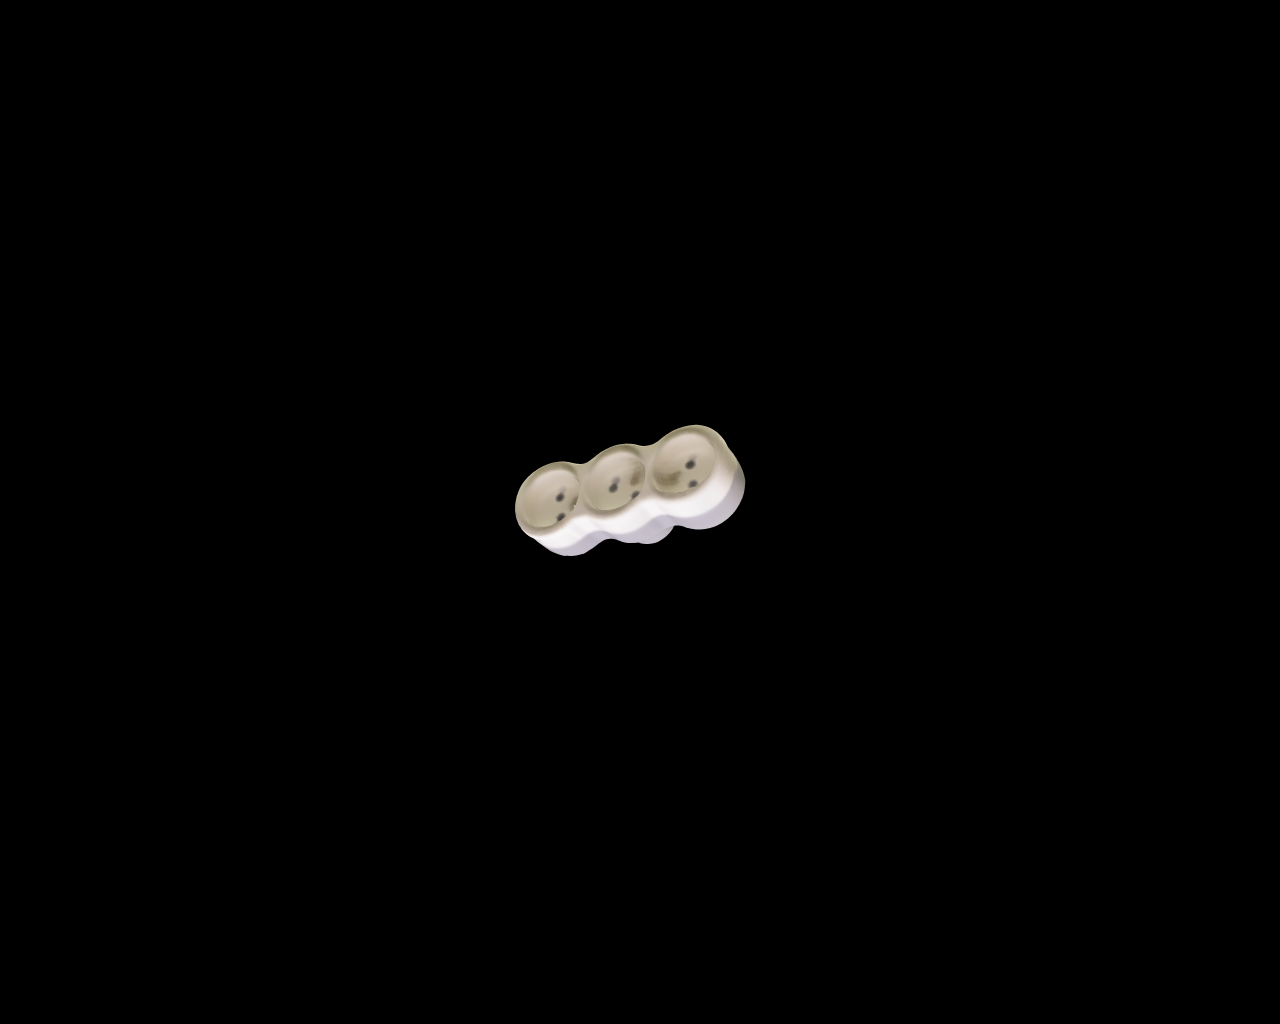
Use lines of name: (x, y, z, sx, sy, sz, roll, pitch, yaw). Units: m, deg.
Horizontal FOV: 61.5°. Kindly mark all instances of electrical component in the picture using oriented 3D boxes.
electrical component: (0.001, -0.003, 0.650, 0.138, 0.052, 0.073, -13, -32, 22)
